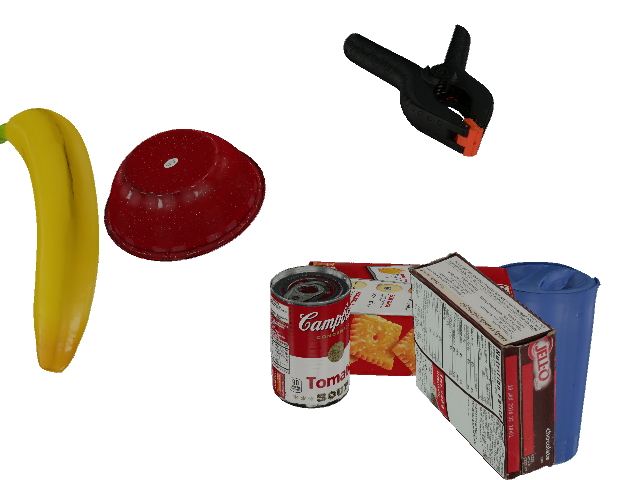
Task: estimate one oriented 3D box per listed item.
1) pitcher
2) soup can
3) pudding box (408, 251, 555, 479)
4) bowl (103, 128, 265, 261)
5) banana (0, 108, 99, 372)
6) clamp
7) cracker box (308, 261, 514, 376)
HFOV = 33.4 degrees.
[{"bbox_3d":[0.266,0.156,1.343,0.149,0.243,0.144,5,16,18],"label":"pitcher"},{"bbox_3d":[-0.008,0.081,0.900,0.068,0.102,0.068,0,25,0],"label":"soup can"},{"bbox_3d":[0.093,0.070,0.624,0.039,0.090,0.114,-15,27,-20],"label":"pudding box"},{"bbox_3d":[-0.136,-0.056,1.020,0.162,0.162,0.055,0,-42,13],"label":"bowl"},{"bbox_3d":[-0.160,-0.017,0.641,0.037,0.198,0.070,10,-47,-36],"label":"banana"},{"bbox_3d":[0.089,-0.135,0.921,0.120,0.039,0.171,-6,41,-6],"label":"clamp"},{"bbox_3d":[0.084,0.079,1.071,0.214,0.072,0.164,2,16,5],"label":"cracker box"}]
